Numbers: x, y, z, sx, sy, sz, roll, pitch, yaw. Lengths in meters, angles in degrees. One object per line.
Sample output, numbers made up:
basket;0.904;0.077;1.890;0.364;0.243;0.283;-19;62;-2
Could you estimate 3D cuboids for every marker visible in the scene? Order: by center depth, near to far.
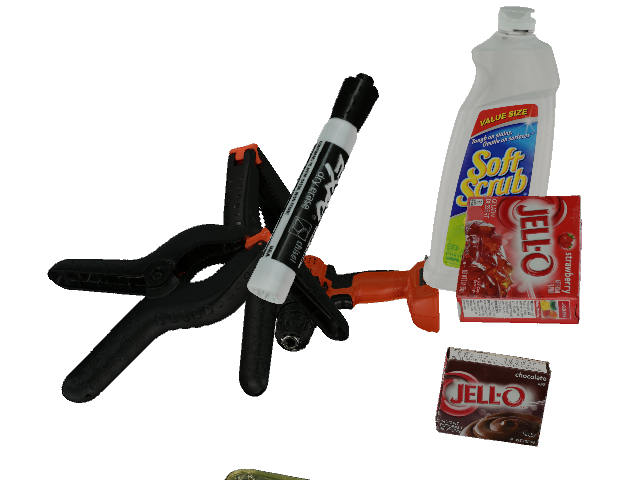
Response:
marker;-0.002;-0.027;0.507;0.020;0.121;0.020;22;-17;7

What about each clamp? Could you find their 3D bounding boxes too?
clamp;-0.109;0.043;0.728;0.171;0.120;0.039;-18;-35;11
clamp;-0.036;0.019;0.947;0.036;0.210;0.164;-11;1;31

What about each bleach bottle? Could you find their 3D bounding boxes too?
bleach bottle;0.151;-0.078;0.938;0.103;0.251;0.068;7;21;12

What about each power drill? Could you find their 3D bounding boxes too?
power drill;0.044;0.071;1.236;0.188;0.057;0.184;0;27;7

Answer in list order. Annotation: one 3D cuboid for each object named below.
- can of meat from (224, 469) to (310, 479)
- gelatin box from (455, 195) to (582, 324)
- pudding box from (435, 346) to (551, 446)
can of meat;-0.029;0.230;0.814;0.102;0.084;0.057;8;14;9
gelatin box;0.126;0.010;0.670;0.073;0.089;0.030;0;-43;16
pudding box;0.186;0.169;1.156;0.113;0.090;0.039;7;22;4
